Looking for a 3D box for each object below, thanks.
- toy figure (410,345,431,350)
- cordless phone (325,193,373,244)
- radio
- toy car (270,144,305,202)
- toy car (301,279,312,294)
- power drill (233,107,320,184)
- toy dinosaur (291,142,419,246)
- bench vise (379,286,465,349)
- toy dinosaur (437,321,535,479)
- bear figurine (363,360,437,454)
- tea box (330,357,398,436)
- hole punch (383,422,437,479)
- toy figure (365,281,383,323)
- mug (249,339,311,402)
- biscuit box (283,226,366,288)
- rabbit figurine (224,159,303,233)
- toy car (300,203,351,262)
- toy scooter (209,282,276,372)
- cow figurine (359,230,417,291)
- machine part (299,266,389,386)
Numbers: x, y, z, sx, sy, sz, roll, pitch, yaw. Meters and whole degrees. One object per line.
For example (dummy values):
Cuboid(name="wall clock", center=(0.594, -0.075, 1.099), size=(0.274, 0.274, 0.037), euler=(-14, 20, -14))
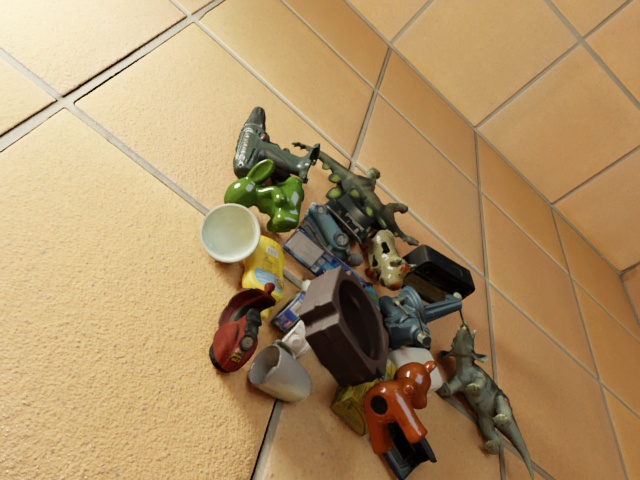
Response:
Cuboid(name="toy figure", center=(0.248, 0.223, 1.413), size=(0.064, 0.058, 0.154), euler=(72, 4, -53))
Cuboid(name="cordless phone", center=(0.047, -0.025, 1.418), size=(0.146, 0.089, 0.184), euler=(47, 44, -6))
Cuboid(name="radio", center=(0.332, 0.110, 1.550), size=(0.229, 0.131, 0.073), euler=(28, 38, -30))
Cuboid(name="toy car", center=(-0.105, -0.169, 1.388), size=(0.089, 0.053, 0.202), euler=(-4, 57, -27))
Cuboid(name="toy car", center=(0.012, 0.178, 1.177), size=(0.073, 0.056, 0.202), euler=(8, 51, -46))
Cuboid(name="power drill", center=(-0.106, -0.231, 1.341), size=(0.207, 0.086, 0.232), euler=(20, 56, -2))
Cuboid(name="toy dinosaur", center=(0.112, -0.135, 1.567), size=(0.471, 0.105, 0.198), euler=(43, 37, -3))
Cuboid(name="bench vise", center=(0.251, 0.178, 1.304), size=(0.241, 0.224, 0.128), euler=(-14, 99, -17))
Cuboid(name="toy dinosaur", center=(0.431, 0.407, 1.396), size=(0.404, 0.131, 0.192), euler=(57, 34, 0))
Cuboid(name="bear figurine", center=(0.168, 0.316, 1.052), size=(0.196, 0.120, 0.132), euler=(1, 62, -55))
Cuboid(name="tea box", center=(0.097, 0.310, 1.134), size=(0.098, 0.068, 0.170), euler=(45, 35, -7))
Cuboid(name="hole punch", center=(0.178, 0.423, 1.120), size=(0.142, 0.092, 0.115), euler=(56, 4, 14))
Cuboid(name="toy figure", center=(0.105, 0.173, 1.259), size=(0.082, 0.089, 0.180), euler=(0, 51, 0))
Cuboid(name="mug", center=(-0.068, 0.248, 1.005), size=(0.107, 0.081, 0.110), euler=(45, 27, -28))
Cuboid(name="biscuit box", center=(0.011, 0.055, 1.216), size=(0.202, 0.059, 0.063), euler=(40, 5, -7))
Cuboid(name="rabbit figurine", center=(-0.128, -0.102, 1.215), size=(0.170, 0.121, 0.159), euler=(11, 90, -14))
Cuboid(name="toy car", center=(-0.003, -0.004, 1.297), size=(0.103, 0.109, 0.161), euler=(-30, 84, -20))
Cuboid(name="toy scooter", center=(-0.132, 0.144, 0.972), size=(0.075, 0.135, 0.184), euler=(35, 37, -24))
Cuboid(name="cow figurine", center=(0.182, 0.053, 1.437), size=(0.085, 0.127, 0.195), euler=(23, 39, -30))
Cuboid(name="machine part", center=(0.050, 0.172, 1.071), size=(0.200, 0.087, 0.201), euler=(55, 22, -17))
